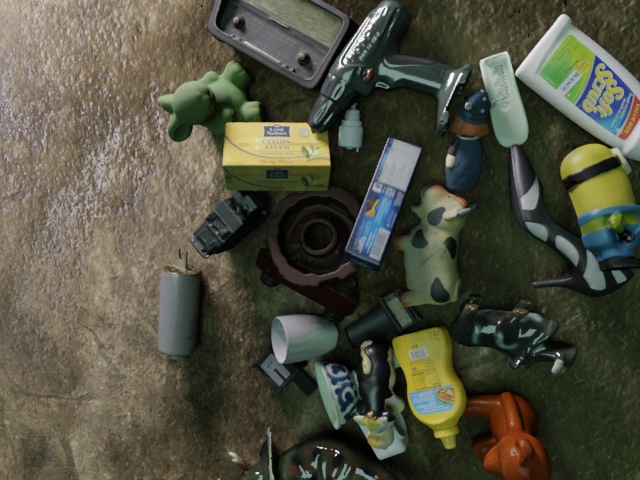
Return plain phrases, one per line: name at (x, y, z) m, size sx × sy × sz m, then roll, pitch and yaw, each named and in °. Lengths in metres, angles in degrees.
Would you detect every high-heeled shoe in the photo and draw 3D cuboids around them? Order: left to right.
high-heeled shoe at (0.369, -0.032, 0.794) m, size 0.145 × 0.086 × 0.248 m, roll -12°, pitch 96°, yaw 12°

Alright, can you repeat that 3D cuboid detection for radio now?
radio at (-0.063, -0.347, 0.882) m, size 0.230 × 0.073 × 0.131 m, roll 33°, pitch 109°, yaw 12°

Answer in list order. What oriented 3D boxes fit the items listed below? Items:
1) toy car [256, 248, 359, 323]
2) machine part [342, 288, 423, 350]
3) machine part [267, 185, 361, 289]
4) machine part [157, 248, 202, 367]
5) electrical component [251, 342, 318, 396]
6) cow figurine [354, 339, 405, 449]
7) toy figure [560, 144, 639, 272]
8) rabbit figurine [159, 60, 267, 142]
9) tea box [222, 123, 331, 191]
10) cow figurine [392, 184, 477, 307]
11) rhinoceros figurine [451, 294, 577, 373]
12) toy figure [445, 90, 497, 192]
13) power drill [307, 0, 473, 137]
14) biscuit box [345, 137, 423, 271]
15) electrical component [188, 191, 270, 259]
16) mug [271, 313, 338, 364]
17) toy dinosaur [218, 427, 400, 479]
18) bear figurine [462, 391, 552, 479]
toy car at (-0.022, 0.071, 0.960) m, size 0.202 × 0.053 × 0.089 m, roll 27°, pitch 128°, yaw 13°
machine part at (0.103, 0.144, 0.940) m, size 0.139 × 0.039 × 0.084 m, roll -36°, pitch 96°, yaw 20°
machine part at (-0.002, -0.003, 0.901) m, size 0.179 × 0.056 × 0.179 m, roll -1°, pitch 77°, yaw 6°
machine part at (-0.274, 0.135, 1.048) m, size 0.079 × 0.079 × 0.243 m, roll 11°, pitch 103°, yaw 17°
electrical component at (-0.062, 0.249, 1.009) m, size 0.119 × 0.048 × 0.075 m, roll 47°, pitch 112°, yaw 11°
cow figurine at (0.095, 0.256, 0.895) m, size 0.068 × 0.098 × 0.167 m, roll -10°, pitch 60°, yaw 24°
toy figure at (0.392, -0.046, 0.741) m, size 0.082 × 0.089 × 0.180 m, roll 152°, pitch 117°, yaw -63°
rabbit figurine at (-0.195, -0.232, 0.899) m, size 0.159 × 0.170 × 0.121 m, roll -12°, pitch 96°, yaw 21°
tea box at (-0.070, -0.135, 0.876) m, size 0.170 × 0.068 × 0.098 m, roll -2°, pitch 57°, yaw -4°
cow figurine at (0.187, 0.008, 0.858) m, size 0.127 × 0.085 × 0.194 m, roll -4°, pitch 97°, yaw 26°
rhinoceros figurine at (0.305, 0.151, 0.850) m, size 0.191 × 0.073 × 0.112 m, roll 11°, pitch 103°, yaw 17°
toy figure at (0.224, -0.151, 0.819) m, size 0.058 × 0.064 × 0.154 m, roll 18°, pitch 116°, yaw 32°
power drill at (0.114, -0.234, 0.831) m, size 0.207 × 0.086 × 0.232 m, roll 28°, pitch 95°, yaw 16°
biscuit box at (0.100, -0.054, 0.843) m, size 0.059 × 0.062 × 0.202 m, roll 21°, pitch 80°, yaw 7°
electrical component at (-0.153, -0.034, 0.953) m, size 0.134 × 0.115 × 0.058 m, roll -41°, pitch 88°, yaw 23°
mug at (-0.029, 0.168, 0.962) m, size 0.107 × 0.110 × 0.080 m, roll -1°, pitch 111°, yaw -22°
toy dinosaur at (0.010, 0.428, 0.989) m, size 0.405 × 0.131 × 0.192 m, roll -17°, pitch 95°, yaw 16°
bear figurine at (0.283, 0.319, 0.824) m, size 0.132 × 0.196 × 0.120 m, roll -18°, pitch 97°, yaw 23°
